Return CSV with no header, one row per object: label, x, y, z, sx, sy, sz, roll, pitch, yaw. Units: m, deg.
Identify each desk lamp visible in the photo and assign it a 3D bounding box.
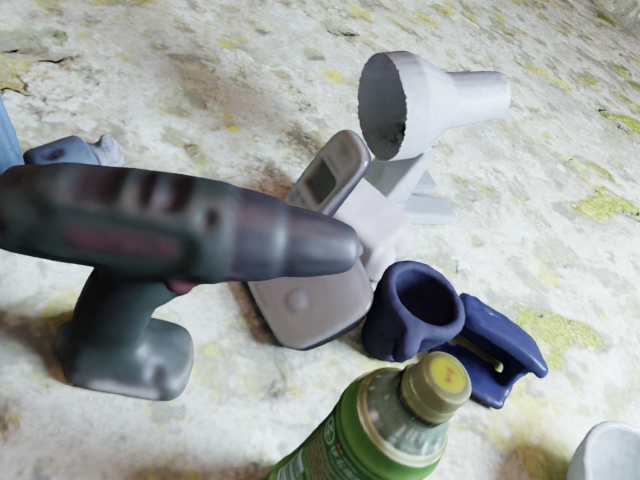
desk lamp,0.124,-0.126,0.711,0.204,0.213,0.117,-1,51,-33

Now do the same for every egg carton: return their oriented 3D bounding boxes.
egg carton,0.034,-0.018,0.660,0.150,0.069,0.107,41,42,9

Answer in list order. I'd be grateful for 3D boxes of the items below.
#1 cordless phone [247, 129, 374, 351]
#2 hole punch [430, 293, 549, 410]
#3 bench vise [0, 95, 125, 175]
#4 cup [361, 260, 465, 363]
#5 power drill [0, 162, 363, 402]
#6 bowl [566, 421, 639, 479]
cordless phone,0.005,0.002,0.534,0.094,0.185,0.147,-9,56,-38
hole punch,0.184,0.106,0.619,0.108,0.091,0.101,35,41,2
bench vise,-0.250,-0.074,0.420,0.121,0.219,0.208,39,41,7
cup,0.079,0.090,0.565,0.092,0.095,0.118,30,41,-3
power drill,-0.112,0.032,0.413,0.230,0.208,0.075,16,44,-19
bowl,0.296,0.266,0.547,0.168,0.074,0.167,18,43,-17
